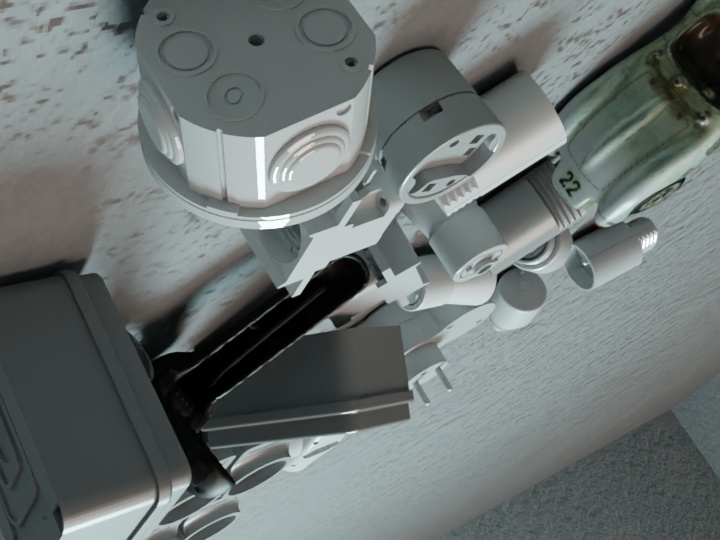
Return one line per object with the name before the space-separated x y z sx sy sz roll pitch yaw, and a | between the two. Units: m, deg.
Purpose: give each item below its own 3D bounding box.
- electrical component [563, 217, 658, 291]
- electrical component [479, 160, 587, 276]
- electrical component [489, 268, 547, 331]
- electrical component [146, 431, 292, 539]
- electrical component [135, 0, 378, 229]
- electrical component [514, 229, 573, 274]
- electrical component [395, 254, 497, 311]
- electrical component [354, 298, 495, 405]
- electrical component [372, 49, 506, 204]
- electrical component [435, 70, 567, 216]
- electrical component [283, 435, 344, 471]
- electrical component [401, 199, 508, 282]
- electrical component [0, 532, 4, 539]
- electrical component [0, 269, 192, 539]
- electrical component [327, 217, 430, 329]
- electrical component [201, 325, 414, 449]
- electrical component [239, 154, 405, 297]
electrical component | 0.215 -0.018 0.901 0.081 0.043 0.043 -26 161 -19
electrical component | 0.107 -0.036 0.684 0.081 0.043 0.043 -33 162 4
electrical component | 0.125 0.029 0.886 0.040 0.040 0.078 -24 161 -22
electrical component | -0.127 0.151 0.764 0.105 0.060 0.186 -16 156 -39
electrical component | -0.033 -0.058 0.349 0.080 0.080 0.051 -26 156 -17
electrical component | 0.119 -0.020 0.745 0.043 0.043 0.062 -39 159 20
electrical component | 0.053 0.006 0.712 0.065 0.044 0.044 -9 152 -39
electrical component | 0.038 0.061 0.776 0.138 0.073 0.052 -33 162 3
electrical component | 0.029 -0.065 0.480 0.055 0.047 0.055 -28 161 -10
electrical component | 0.058 -0.061 0.542 0.081 0.043 0.043 -32 162 1
electrical component | -0.055 0.129 0.850 0.079 0.043 0.077 -14 155 -41
electrical component | 0.050 -0.027 0.582 0.044 0.065 0.044 -28 161 -11
electrical component | -0.218 0.194 0.680 0.056 0.089 0.050 -30 161 -5
electrical component | -0.127 0.065 0.460 0.057 0.113 0.078 -13 154 -38
electrical component | 0.000 0.000 0.608 0.064 0.042 0.081 -30 161 1
electrical component | -0.033 0.070 0.641 0.113 0.057 0.078 -11 173 29
electrical component | -0.017 -0.028 0.507 0.064 0.042 0.081 -20 159 -35
